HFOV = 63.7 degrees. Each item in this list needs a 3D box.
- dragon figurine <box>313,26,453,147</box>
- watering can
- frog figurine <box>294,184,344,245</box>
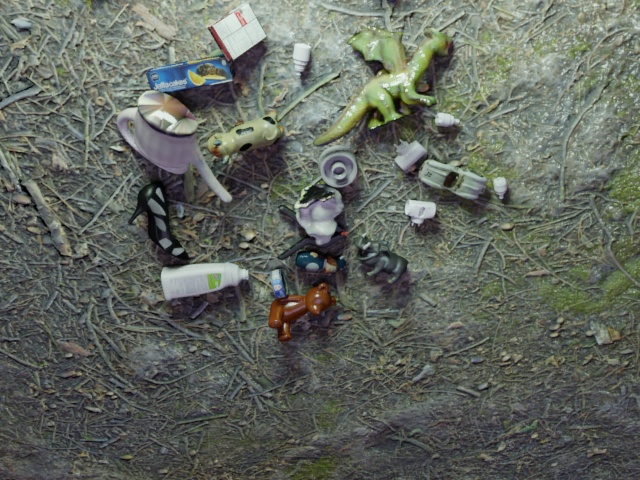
[{"bbox_3d":[0.142,-0.403,1.281,0.410,0.123,0.241,-19,101,5],"label":"dragon figurine"},{"bbox_3d":[-0.350,-0.234,1.284,0.347,0.106,0.220,31,145,-3],"label":"watering can"},{"bbox_3d":[0.004,-0.072,1.434,0.138,0.125,0.156,-28,131,-6],"label":"frog figurine"}]
